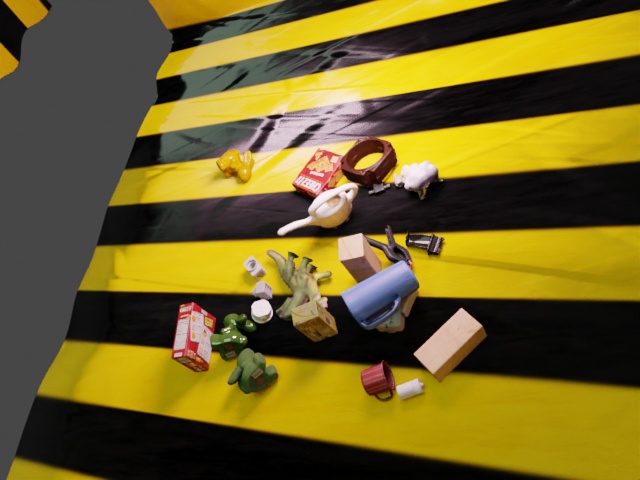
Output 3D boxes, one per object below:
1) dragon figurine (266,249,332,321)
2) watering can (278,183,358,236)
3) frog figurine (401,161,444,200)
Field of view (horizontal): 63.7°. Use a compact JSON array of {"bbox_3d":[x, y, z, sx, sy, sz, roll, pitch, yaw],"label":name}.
[{"bbox_3d":[-0.104,0.181,1.944,0.412,0.120,0.245,13,73,43],"label":"dragon figurine"},{"bbox_3d":[0.006,-0.100,1.996,0.347,0.221,0.105,-34,68,3],"label":"watering can"},{"bbox_3d":[0.374,-0.248,1.970,0.136,0.122,0.162,-50,59,16],"label":"frog figurine"}]
